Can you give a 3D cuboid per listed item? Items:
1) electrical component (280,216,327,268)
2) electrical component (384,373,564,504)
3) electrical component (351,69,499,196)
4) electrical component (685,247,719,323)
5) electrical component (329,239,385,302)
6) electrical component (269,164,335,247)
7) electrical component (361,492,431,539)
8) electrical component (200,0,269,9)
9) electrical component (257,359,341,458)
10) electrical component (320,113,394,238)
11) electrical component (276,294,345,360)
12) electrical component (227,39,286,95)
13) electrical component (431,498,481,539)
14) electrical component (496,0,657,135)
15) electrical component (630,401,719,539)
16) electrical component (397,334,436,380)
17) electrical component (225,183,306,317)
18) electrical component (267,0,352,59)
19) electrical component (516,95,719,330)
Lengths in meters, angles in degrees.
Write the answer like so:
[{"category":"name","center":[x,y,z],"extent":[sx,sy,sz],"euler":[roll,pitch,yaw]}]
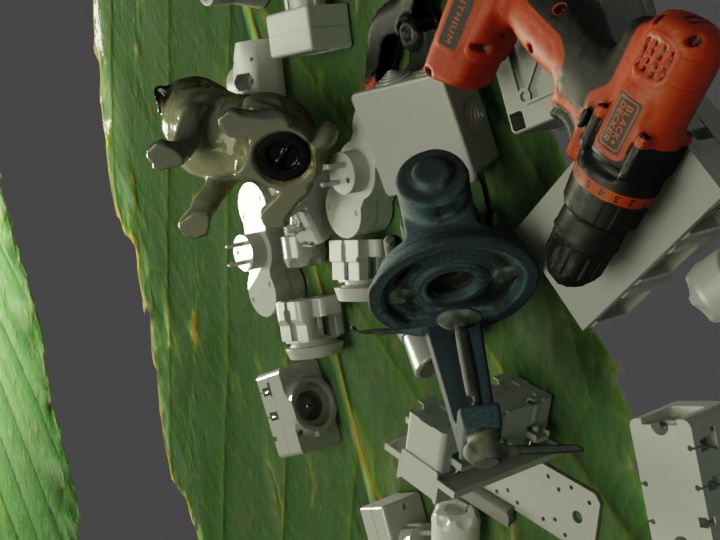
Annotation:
[{"category":"electrical component","center":[-0.057,-0.034,1.048],"extent":[0.043,0.043,0.062],"euler":[-2,98,53]},{"category":"electrical component","center":[0.092,0.127,0.835],"extent":[0.079,0.121,0.063],"euler":[29,121,45]},{"category":"electrical component","center":[0.053,-0.112,0.845],"extent":[0.100,0.048,0.099],"euler":[-6,113,40]},{"category":"electrical component","center":[0.238,0.003,0.670],"extent":[0.062,0.043,0.043],"euler":[-46,64,48]},{"category":"electrical component","center":[0.000,0.000,0.983],"extent":[0.066,0.048,0.055],"euler":[1,94,53]},{"category":"electrical component","center":[-0.045,-0.060,1.004],"extent":[0.042,0.081,0.063],"euler":[8,130,52]},{"category":"electrical component","center":[0.049,0.251,0.992],"extent":[0.076,0.047,0.083],"euler":[-19,85,53]},{"category":"electrical component","center":[-0.125,-0.275,1.045],"extent":[0.044,0.065,0.044],"euler":[20,116,49]},{"category":"electrical component","center":[-0.061,0.141,1.101],"extent":[0.056,0.050,0.089],"euler":[-24,82,53]},{"category":"electrical component","center":[-0.002,-0.086,0.934],"extent":[0.052,0.074,0.138],"euler":[49,136,32]},{"category":"electrical component","center":[-0.047,0.056,1.052],"extent":[0.078,0.058,0.057],"euler":[-6,93,52]},{"category":"electrical component","center":[-0.106,-0.186,1.067],"extent":[0.079,0.043,0.077],"euler":[5,104,53]},{"category":"electrical component","center":[0.084,0.237,0.946],"extent":[0.043,0.043,0.062],"euler":[21,118,48]},{"category":"electrical component","center":[0.144,-0.159,0.733],"extent":[0.109,0.056,0.108],"euler":[-18,86,54]},{"category":"electrical component","center":[0.225,0.136,0.718],"extent":[0.050,0.056,0.089],"euler":[-9,93,54]},{"category":"electrical component","center":[0.053,0.057,0.935],"extent":[0.065,0.044,0.044],"euler":[59,140,30]},{"category":"electrical component","center":[-0.103,-0.020,1.088],"extent":[0.052,0.074,0.138],"euler":[8,106,52]},{"category":"electrical component","center":[-0.049,-0.235,0.972],"extent":[0.066,0.047,0.076],"euler":[4,103,52]},{"category":"electrical component","center":[0.185,-0.042,0.711],"extent":[0.089,0.062,0.150],"euler":[60,140,22]}]
